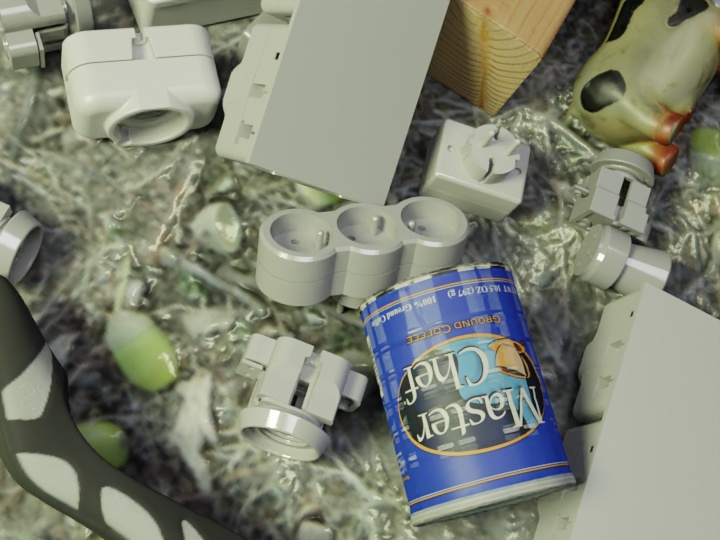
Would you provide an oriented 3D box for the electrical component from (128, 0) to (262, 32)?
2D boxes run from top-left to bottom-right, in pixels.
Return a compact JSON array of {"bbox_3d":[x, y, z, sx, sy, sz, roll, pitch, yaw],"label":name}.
[{"bbox_3d":[-0.117,-0.230,0.753,0.109,0.056,0.108,-18,77,-22],"label":"electrical component"}]

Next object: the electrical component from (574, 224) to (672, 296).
[{"bbox_3d":[0.187,-0.003,0.769,0.055,0.045,0.045,24,65,-7],"label":"electrical component"}]

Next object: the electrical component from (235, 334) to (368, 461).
[{"bbox_3d":[-0.041,0.081,0.662,0.078,0.058,0.057,23,63,-8],"label":"electrical component"}]

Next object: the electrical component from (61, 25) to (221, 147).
[{"bbox_3d":[-0.143,-0.120,0.706,0.095,0.053,0.059,-9,73,-20],"label":"electrical component"}]

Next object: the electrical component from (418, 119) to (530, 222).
[{"bbox_3d":[0.086,-0.076,0.747,0.066,0.076,0.047,17,67,-10],"label":"electrical component"}]

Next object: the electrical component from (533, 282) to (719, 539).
[{"bbox_3d":[0.193,0.118,0.711,0.105,0.060,0.186,26,68,-10],"label":"electrical component"}]

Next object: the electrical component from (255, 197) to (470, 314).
[{"bbox_3d":[0.000,0.000,0.699,0.138,0.073,0.052,-7,43,-19],"label":"electrical component"}]

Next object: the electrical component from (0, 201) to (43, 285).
[{"bbox_3d":[-0.226,-0.020,0.649,0.055,0.048,0.066,24,66,1],"label":"electrical component"}]

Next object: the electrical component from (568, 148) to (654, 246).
[{"bbox_3d":[0.188,-0.055,0.789,0.066,0.048,0.055,23,73,-8],"label":"electrical component"}]

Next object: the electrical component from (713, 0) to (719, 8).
[{"bbox_3d":[0.332,-0.196,0.871,0.108,0.060,0.108,-1,76,5],"label":"electrical component"}]

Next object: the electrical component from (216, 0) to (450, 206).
[{"bbox_3d":[-0.014,-0.146,0.701,0.105,0.060,0.186,17,92,-35],"label":"electrical component"}]

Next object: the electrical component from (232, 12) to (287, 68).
[{"bbox_3d":[-0.033,-0.157,0.757,0.076,0.047,0.083,39,64,-1],"label":"electrical component"}]

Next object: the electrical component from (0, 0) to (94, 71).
[{"bbox_3d":[-0.209,-0.174,0.704,0.057,0.058,0.078,-16,75,-19],"label":"electrical component"}]
